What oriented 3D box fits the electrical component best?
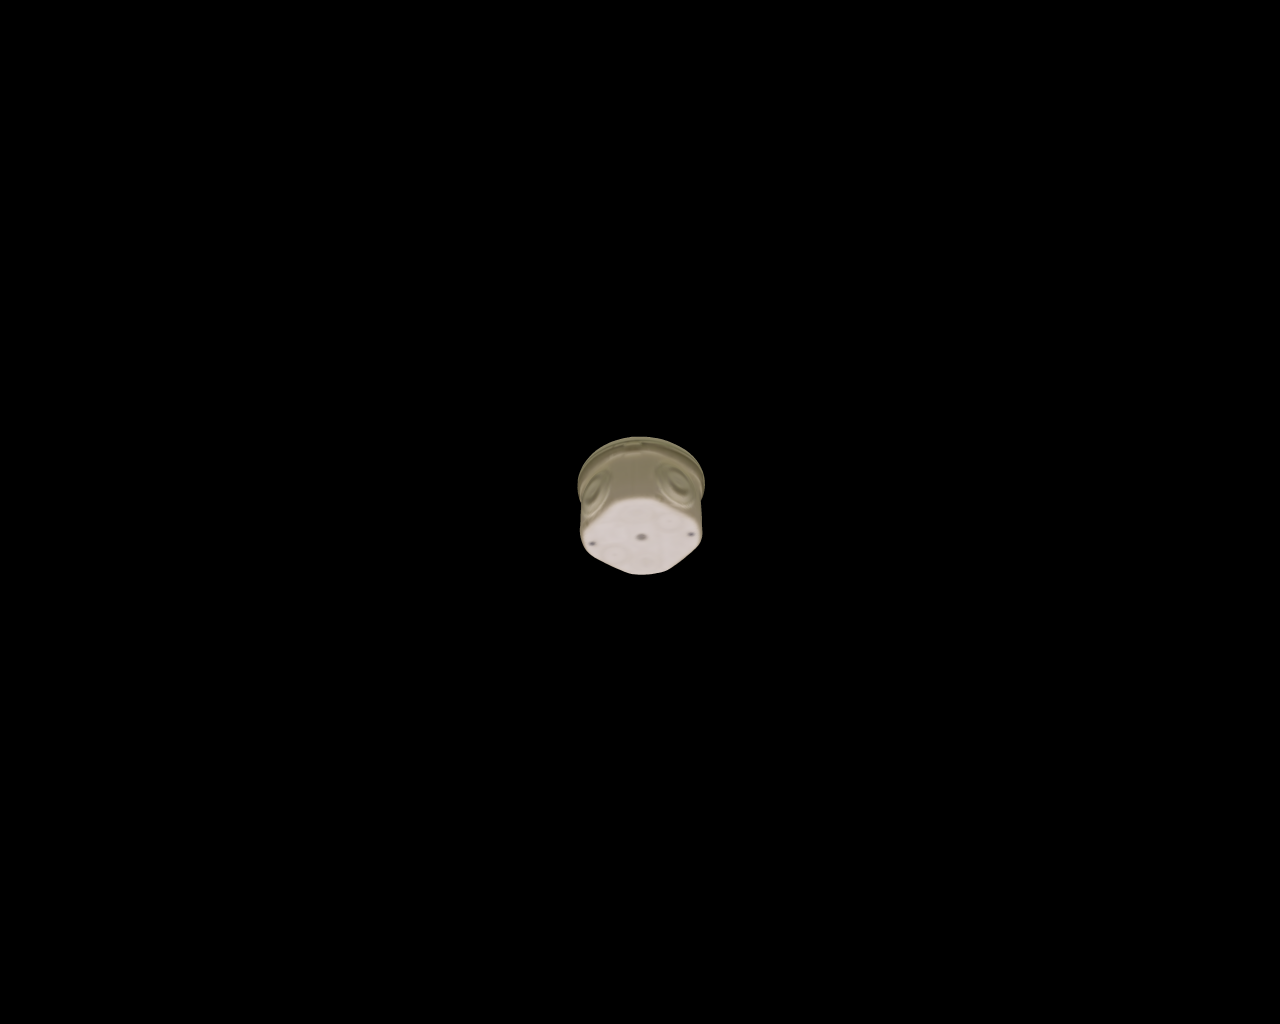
[{"bbox_3d":[0.001,-0.003,0.650,0.080,0.051,0.080,0,-43,0],"label":"electrical component"}]
